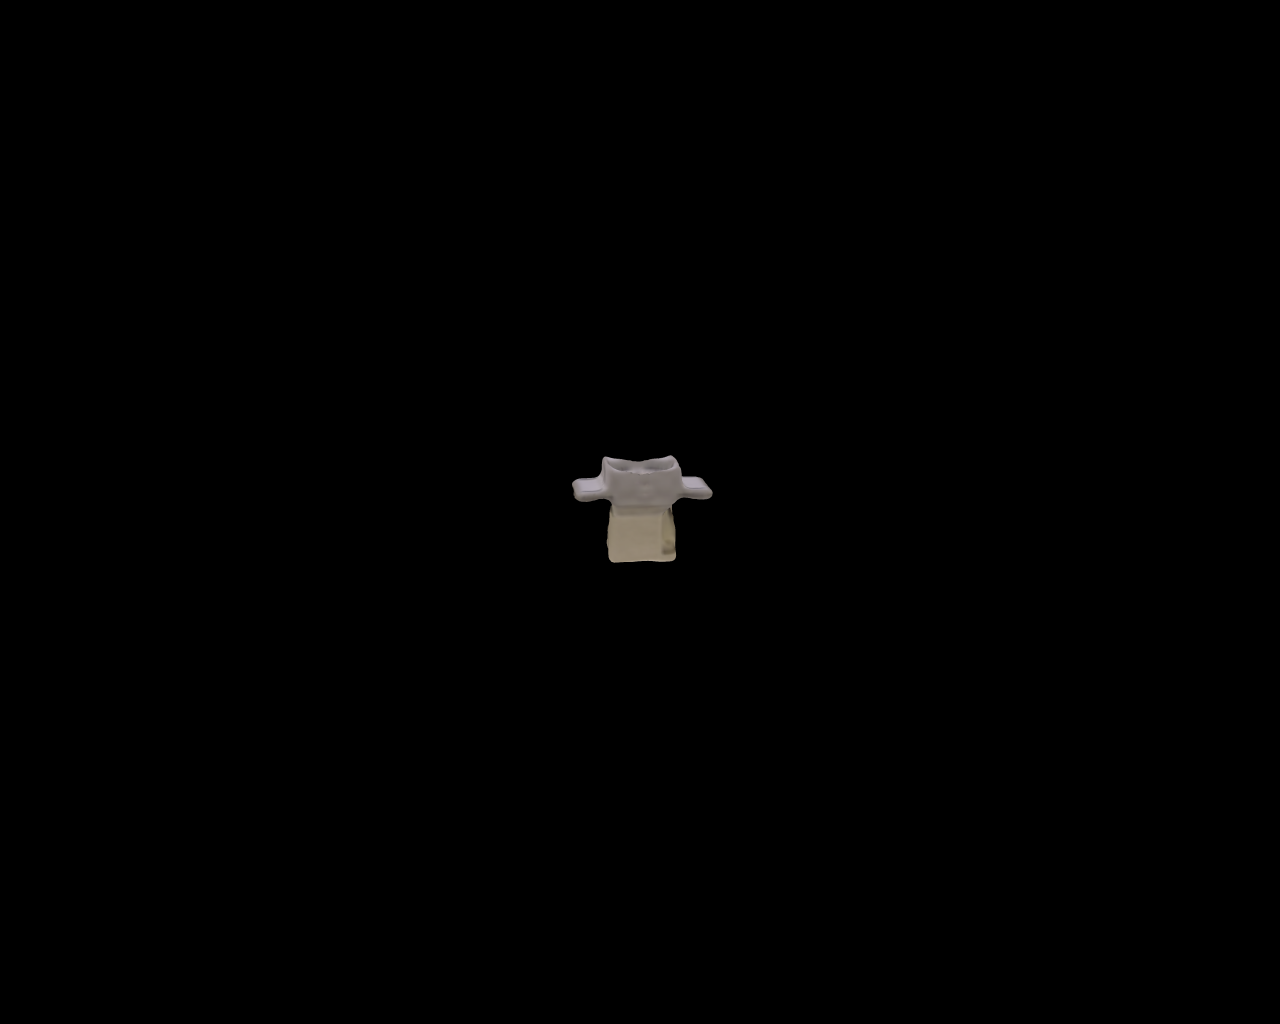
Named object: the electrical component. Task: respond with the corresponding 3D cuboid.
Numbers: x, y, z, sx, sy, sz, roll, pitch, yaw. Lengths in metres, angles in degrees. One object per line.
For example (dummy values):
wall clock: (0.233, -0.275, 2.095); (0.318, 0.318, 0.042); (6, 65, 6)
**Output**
electrical component: (0.001, -0.003, 0.650); (0.081, 0.063, 0.042); (-1, 16, -5)
